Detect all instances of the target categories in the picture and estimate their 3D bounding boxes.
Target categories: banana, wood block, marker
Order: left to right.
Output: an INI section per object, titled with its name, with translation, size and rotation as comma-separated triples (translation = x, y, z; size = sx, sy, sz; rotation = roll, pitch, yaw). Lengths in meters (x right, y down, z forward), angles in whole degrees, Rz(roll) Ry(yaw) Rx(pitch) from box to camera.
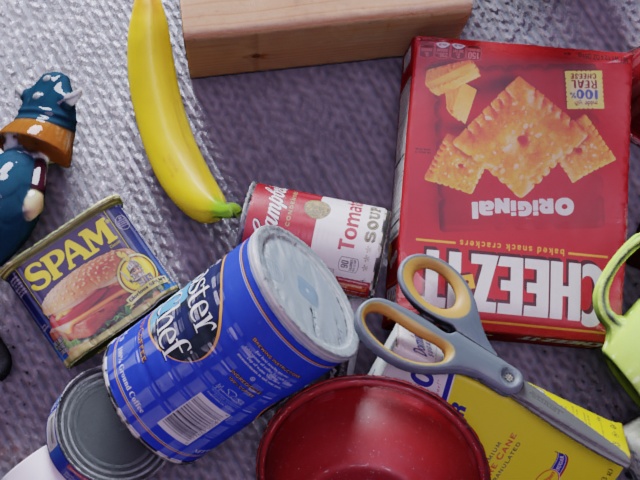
[banana]
translation = -0.106, -0.087, 0.784
size = 0.037, 0.070, 0.198
rotation = -4, 64, -47
[wood block]
translation = -0.001, -0.185, 0.791
size = 0.206, 0.091, 0.090
rotation = -7, 80, -4
[marker]
translation = 0.016, 0.099, 0.777
size = 0.020, 0.020, 0.121
rotation = 11, 79, -1

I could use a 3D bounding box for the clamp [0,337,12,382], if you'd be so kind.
[clamp]
translation = -0.294, 0.028, 0.762
size = 0.120, 0.039, 0.171
rotation = -9, 74, -21

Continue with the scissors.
[scissors]
translation = 0.120, 0.073, 0.706
size = 0.201, 0.016, 0.096
rotation = 22, 57, -5

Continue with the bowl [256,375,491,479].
[bowl]
translation = 0.032, 0.172, 0.707
size = 0.162, 0.055, 0.162
rotation = 3, 112, 8

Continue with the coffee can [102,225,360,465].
[coffee can]
translation = -0.059, 0.070, 0.709
size = 0.140, 0.102, 0.103
rotation = -36, 83, 21

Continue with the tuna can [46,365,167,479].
[tuna can]
translation = -0.145, 0.132, 0.738
size = 0.086, 0.034, 0.086
rotation = 13, 59, -23

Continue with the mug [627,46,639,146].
[mug]
translation = 0.281, -0.110, 0.796
size = 0.093, 0.081, 0.117
rotation = -42, 84, -9

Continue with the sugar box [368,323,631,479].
[sugar box]
translation = 0.111, 0.136, 0.736
size = 0.176, 0.048, 0.093
rotation = 24, 113, -5

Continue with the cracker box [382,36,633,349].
[cracker box]
translation = 0.137, -0.035, 0.780
size = 0.164, 0.072, 0.213
rotation = 5, 81, -2

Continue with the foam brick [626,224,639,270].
[foam brick]
translation = 0.267, -0.001, 0.778
size = 0.051, 0.078, 0.053
rotation = 24, 80, -1

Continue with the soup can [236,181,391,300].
[soup can]
translation = -0.005, 0.001, 0.765
size = 0.102, 0.068, 0.068
rotation = 12, 79, 3

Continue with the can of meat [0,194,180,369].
[can of meat]
translation = -0.162, 0.031, 0.762
size = 0.102, 0.057, 0.084
rotation = -35, 86, -8
